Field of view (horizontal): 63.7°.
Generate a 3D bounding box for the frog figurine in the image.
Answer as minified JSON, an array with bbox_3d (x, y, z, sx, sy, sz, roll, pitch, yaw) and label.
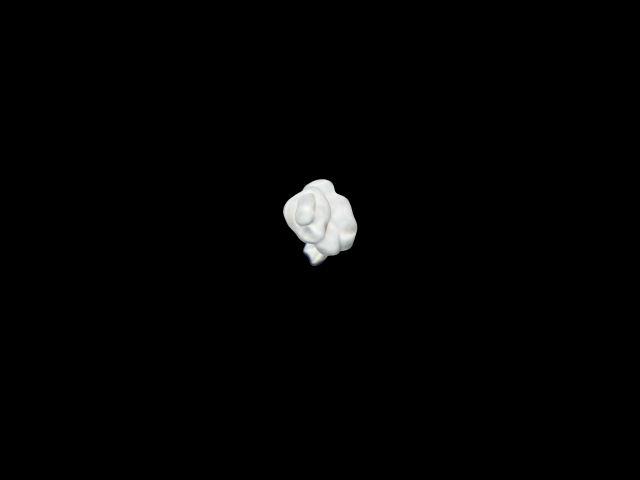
[{"bbox_3d":[0.003,-0.043,0.850,0.123,0.140,0.156,0,-27,0],"label":"frog figurine"}]
